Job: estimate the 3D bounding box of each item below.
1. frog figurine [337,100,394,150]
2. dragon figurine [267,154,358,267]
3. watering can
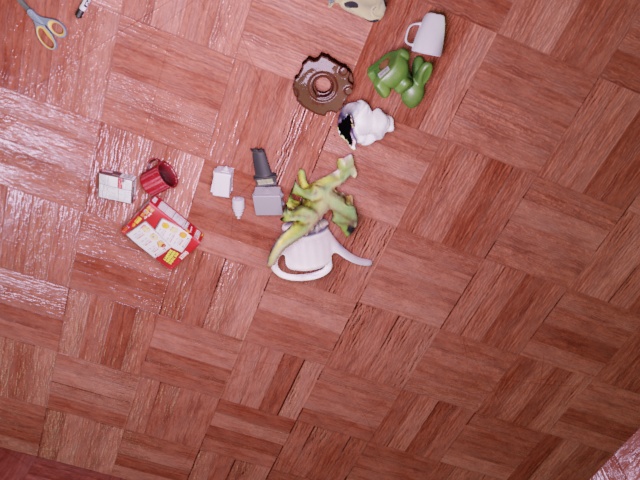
[{"bbox_3d":[0.136,-0.351,1.529,0.161,0.123,0.135,-26,111,-25],"label":"frog figurine"},{"bbox_3d":[0.005,-0.081,1.604,0.242,0.122,0.410,18,92,-8],"label":"dragon figurine"},{"bbox_3d":[0.002,0.026,1.722,0.348,0.106,0.220,-9,116,-8],"label":"watering can"}]
